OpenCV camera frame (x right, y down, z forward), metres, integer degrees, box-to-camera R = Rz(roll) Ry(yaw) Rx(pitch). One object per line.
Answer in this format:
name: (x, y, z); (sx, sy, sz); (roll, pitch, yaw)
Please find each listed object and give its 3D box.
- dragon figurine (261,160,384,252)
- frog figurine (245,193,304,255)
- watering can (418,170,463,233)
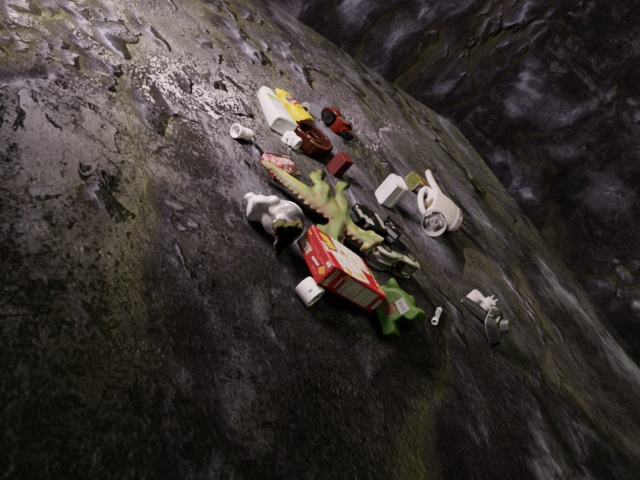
dragon figurine: (0.005, -0.075, 1.489); (0.408, 0.120, 0.249); (20, 42, -22)
frog figurine: (-0.114, -0.063, 1.292); (0.162, 0.123, 0.134); (53, -6, 37)
watering can: (0.521, -0.162, 2.242); (0.223, 0.102, 0.356); (36, 40, -12)
